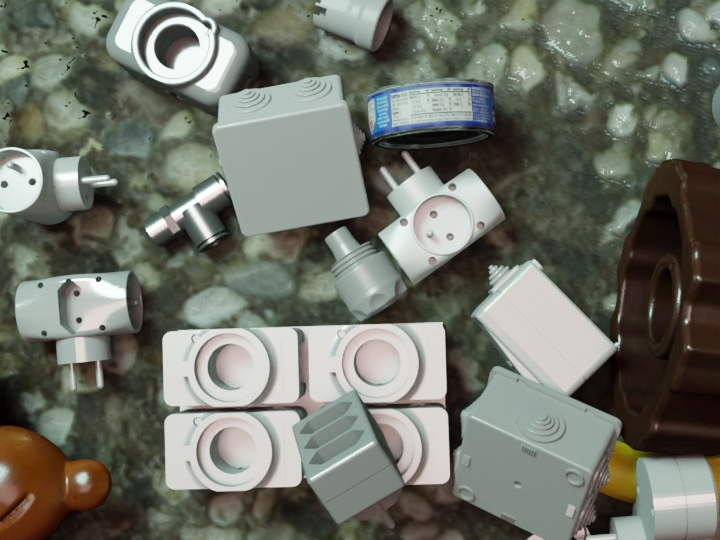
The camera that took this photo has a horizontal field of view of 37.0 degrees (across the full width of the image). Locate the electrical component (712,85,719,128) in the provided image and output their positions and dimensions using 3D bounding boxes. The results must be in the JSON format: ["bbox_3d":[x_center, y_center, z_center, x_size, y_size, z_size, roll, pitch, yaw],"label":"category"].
[{"bbox_3d":[0.269,-0.115,0.726,0.055,0.047,0.055,0,87,3],"label":"electrical component"}]

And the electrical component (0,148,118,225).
[{"bbox_3d":[-0.207,-0.058,0.733,0.079,0.077,0.044,-5,87,3],"label":"electrical component"}]

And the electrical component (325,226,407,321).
[{"bbox_3d":[0.000,0.000,0.736,0.043,0.043,0.062,-34,84,1],"label":"electrical component"}]

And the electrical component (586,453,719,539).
[{"bbox_3d":[0.181,0.175,0.686,0.074,0.052,0.138,-5,127,3],"label":"electrical component"}]

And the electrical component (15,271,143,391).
[{"bbox_3d":[-0.192,0.043,0.744,0.077,0.043,0.079,-6,87,3],"label":"electrical component"}]

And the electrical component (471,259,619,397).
[{"bbox_3d":[0.114,0.038,0.719,0.061,0.061,0.096,-44,86,0],"label":"electrical component"}]

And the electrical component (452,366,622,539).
[{"bbox_3d":[0.110,0.122,0.689,0.100,0.099,0.048,23,45,18],"label":"electrical component"}]

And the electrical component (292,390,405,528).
[{"bbox_3d":[0.001,0.127,0.661,0.047,0.065,0.076,-31,115,1],"label":"electrical component"}]

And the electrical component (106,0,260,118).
[{"bbox_3d":[-0.122,-0.149,0.742,0.095,0.059,0.053,26,89,4],"label":"electrical component"}]

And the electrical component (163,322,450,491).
[{"bbox_3d":[-0.035,0.091,0.725,0.186,0.060,0.105,-2,87,3],"label":"electrical component"}]

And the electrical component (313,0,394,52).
[{"bbox_3d":[-0.005,-0.178,0.748,0.046,0.040,0.040,21,88,10],"label":"electrical component"}]

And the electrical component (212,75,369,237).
[{"bbox_3d":[-0.045,-0.077,0.720,0.100,0.048,0.099,-10,128,3],"label":"electrical component"}]

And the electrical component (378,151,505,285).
[{"bbox_3d":[0.045,-0.044,0.735,0.077,0.044,0.079,-36,86,1],"label":"electrical component"}]
